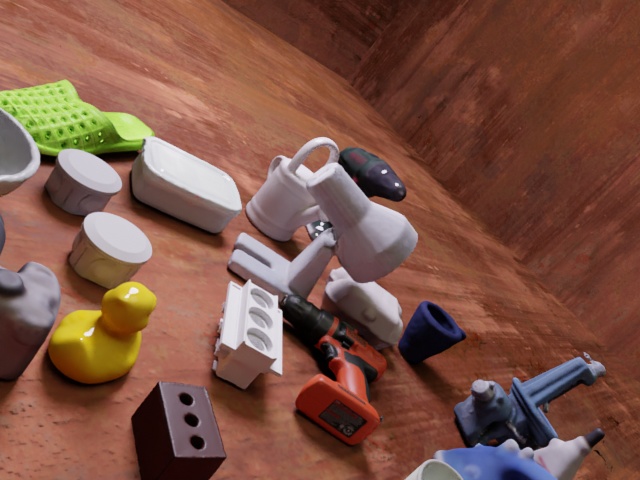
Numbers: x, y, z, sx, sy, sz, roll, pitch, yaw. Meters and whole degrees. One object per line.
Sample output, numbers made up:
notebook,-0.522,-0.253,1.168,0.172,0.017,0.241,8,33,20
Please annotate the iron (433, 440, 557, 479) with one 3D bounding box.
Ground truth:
iron,0.251,0.338,0.701,0.119,0.141,0.257,21,28,-43

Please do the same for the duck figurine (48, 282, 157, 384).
duck figurine,-0.192,0.077,0.531,0.077,0.086,0.105,43,20,5

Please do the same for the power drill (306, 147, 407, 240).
power drill,0.063,-0.081,1.131,0.076,0.208,0.229,27,24,-33

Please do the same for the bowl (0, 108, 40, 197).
bowl,-0.374,-0.088,0.563,0.168,0.074,0.167,35,21,-15

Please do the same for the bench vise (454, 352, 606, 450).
bench vise,0.339,0.259,0.905,0.208,0.219,0.121,19,29,-45

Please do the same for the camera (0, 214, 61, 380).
camera,-0.283,0.020,0.465,0.144,0.100,0.136,29,23,-30

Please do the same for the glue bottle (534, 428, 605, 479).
glue bottle,0.346,0.330,0.839,0.037,0.173,0.078,28,24,-31

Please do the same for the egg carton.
egg carton,0.071,0.112,0.950,0.150,0.069,0.107,37,20,-10

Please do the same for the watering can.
watering can,-0.032,-0.093,1.009,0.172,0.194,0.101,46,21,14

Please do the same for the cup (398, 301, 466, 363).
cup,0.193,0.173,1.003,0.118,0.095,0.091,27,24,-32

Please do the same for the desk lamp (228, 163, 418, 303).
desk lamp,0.008,0.003,0.853,0.204,0.213,0.118,34,21,-16
